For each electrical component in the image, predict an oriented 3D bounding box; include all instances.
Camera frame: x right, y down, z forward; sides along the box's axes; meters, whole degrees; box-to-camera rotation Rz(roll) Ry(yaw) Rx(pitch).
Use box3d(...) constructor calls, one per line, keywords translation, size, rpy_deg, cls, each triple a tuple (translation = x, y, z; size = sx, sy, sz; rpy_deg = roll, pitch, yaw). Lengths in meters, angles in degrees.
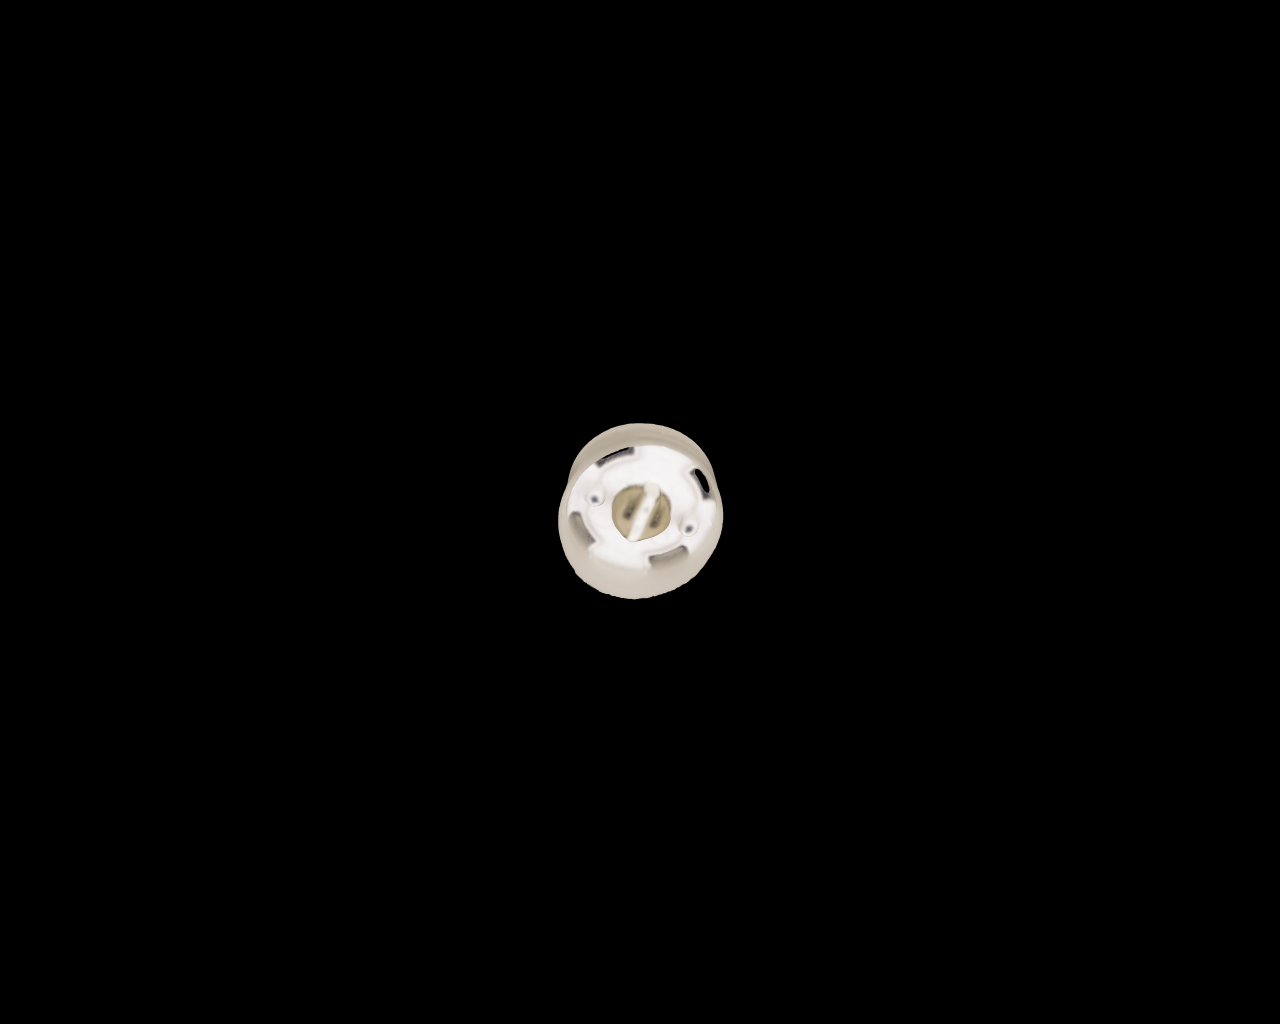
box3d(translation=(0.001, -0.003, 0.650), size=(0.099, 0.099, 0.064), rpy_deg=(0, 34, 0), cls="electrical component")
